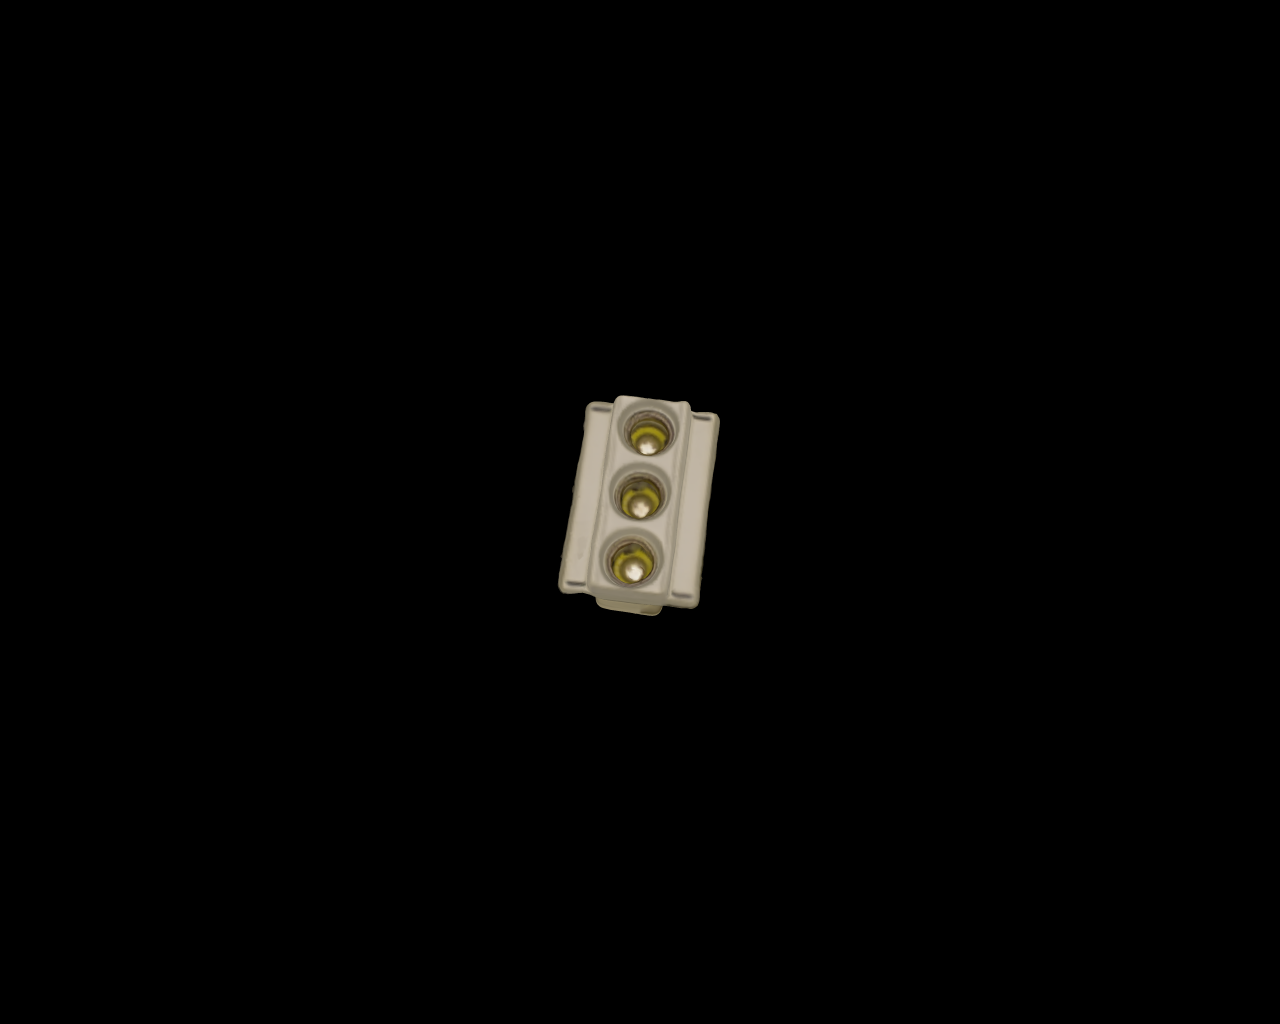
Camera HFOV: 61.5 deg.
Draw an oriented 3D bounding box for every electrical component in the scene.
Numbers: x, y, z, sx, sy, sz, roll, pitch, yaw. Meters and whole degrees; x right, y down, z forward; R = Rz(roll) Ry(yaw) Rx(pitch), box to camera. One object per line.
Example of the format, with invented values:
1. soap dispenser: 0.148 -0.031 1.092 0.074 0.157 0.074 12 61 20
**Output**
1. electrical component: 0.001 -0.003 0.650 0.079 0.121 0.063 7 -19 2
